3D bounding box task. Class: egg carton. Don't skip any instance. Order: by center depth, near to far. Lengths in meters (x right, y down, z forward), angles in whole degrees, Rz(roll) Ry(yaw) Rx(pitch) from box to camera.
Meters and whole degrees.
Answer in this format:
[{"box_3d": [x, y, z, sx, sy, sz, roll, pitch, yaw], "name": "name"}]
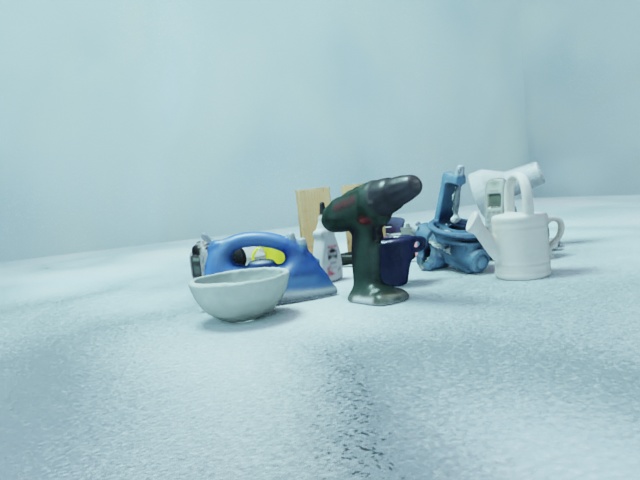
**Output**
[{"box_3d": [-0.167, 0.038, 1.664, 0.150, 0.069, 0.107, -7, 5, -11], "name": "egg carton"}]

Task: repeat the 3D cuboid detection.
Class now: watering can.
[{"box_3d": [0.361, -0.027, 1.057, 0.173, 0.194, 0.100, -8, 6, -24], "name": "watering can"}]

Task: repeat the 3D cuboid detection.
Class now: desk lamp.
[{"box_3d": [0.478, -0.080, 1.416, 0.202, 0.213, 0.118, -4, 6, 24], "name": "desk lamp"}]

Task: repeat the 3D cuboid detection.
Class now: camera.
[{"box_3d": [-0.255, 0.045, 1.497, 0.137, 0.101, 0.142, -10, 7, -40], "name": "camera"}]

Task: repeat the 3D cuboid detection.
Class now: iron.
[{"box_3d": [-0.102, 0.046, 1.075, 0.258, 0.141, 0.118, -6, 5, 1], "name": "iron"}]

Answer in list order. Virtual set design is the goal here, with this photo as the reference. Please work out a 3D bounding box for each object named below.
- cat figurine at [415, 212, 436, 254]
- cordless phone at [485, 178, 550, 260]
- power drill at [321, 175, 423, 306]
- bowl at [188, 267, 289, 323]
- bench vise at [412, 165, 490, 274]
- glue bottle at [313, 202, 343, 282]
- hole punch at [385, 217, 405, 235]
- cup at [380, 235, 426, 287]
[{"box_3d": [0.299, -0.018, 1.468, 0.127, 0.118, 0.067, -2, 6, 36], "name": "cat figurine"}, {"box_3d": [0.430, -0.049, 1.278, 0.147, 0.185, 0.094, -1, 7, 42], "name": "cordless phone"}, {"box_3d": [0.093, 0.001, 0.972, 0.076, 0.208, 0.228, -10, 6, -38], "name": "power drill"}, {"box_3d": [-0.129, 0.094, 0.944, 0.167, 0.075, 0.167, -6, 5, 1], "name": "bowl"}, {"box_3d": [0.255, -0.042, 1.201, 0.206, 0.220, 0.122, -1, 7, 44], "name": "bench vise"}, {"box_3d": [0.011, 0.004, 1.231, 0.037, 0.173, 0.078, -3, 6, 32], "name": "glue bottle"}, {"box_3d": [0.212, -0.024, 1.792, 0.108, 0.091, 0.101, -4, 6, 24], "name": "hole punch"}, {"box_3d": [0.153, 0.040, 1.109, 0.118, 0.095, 0.091, -7, 5, -17], "name": "cup"}]
